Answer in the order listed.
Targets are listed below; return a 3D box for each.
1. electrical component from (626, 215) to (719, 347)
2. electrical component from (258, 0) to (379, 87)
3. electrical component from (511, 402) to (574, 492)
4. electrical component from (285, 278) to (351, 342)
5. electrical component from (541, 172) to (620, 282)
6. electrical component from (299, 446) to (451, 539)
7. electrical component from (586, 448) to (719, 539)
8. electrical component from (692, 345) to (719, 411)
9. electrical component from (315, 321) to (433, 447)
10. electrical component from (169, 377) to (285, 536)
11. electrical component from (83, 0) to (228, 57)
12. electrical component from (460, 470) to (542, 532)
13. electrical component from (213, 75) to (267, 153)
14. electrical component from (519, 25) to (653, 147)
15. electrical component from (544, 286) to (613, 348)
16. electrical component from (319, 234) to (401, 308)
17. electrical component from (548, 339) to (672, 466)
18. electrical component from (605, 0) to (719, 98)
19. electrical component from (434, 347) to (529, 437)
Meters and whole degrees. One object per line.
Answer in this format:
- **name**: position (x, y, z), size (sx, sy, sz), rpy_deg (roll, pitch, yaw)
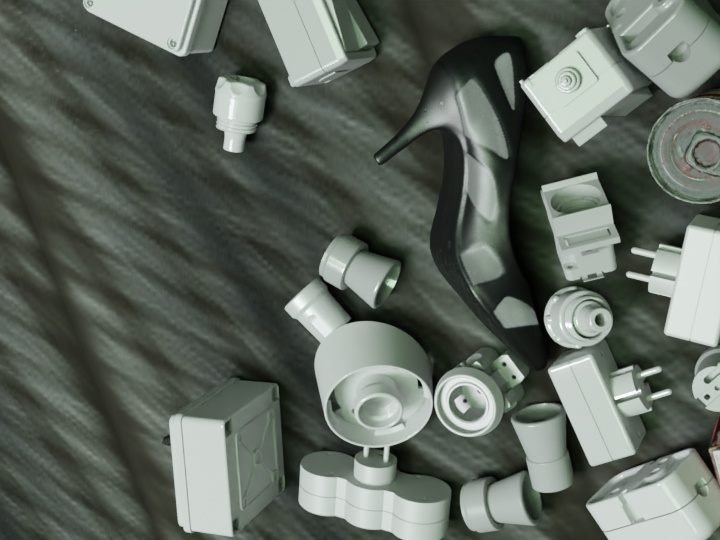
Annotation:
- **electrical component**: position (0.233, 0.003, 0.784), size (0.076, 0.047, 0.083), rpy_deg (14, 108, 22)
- **electrical component**: position (-0.034, -0.201, 0.852), size (0.061, 0.062, 0.096), rpy_deg (-21, 93, 28)
- **electrical component**: position (0.149, 0.145, 0.863), size (0.044, 0.044, 0.065), rpy_deg (-8, 104, 27)
- **electrical component**: position (-0.035, 0.036, 0.925), size (0.046, 0.040, 0.040), rpy_deg (47, 117, 1)
- **electrical component**: position (0.164, -0.030, 0.795), size (0.042, 0.081, 0.063), rpy_deg (-14, 125, 8)
- **electrical component**: position (0.013, 0.179, 0.929), size (0.138, 0.052, 0.073), rpy_deg (11, 107, 23)
- **electrical component**: position (0.228, 0.181, 0.814), size (0.059, 0.054, 0.095), rpy_deg (56, 142, 3)
- **electrical component**: position (0.265, 0.080, 0.789), size (0.040, 0.046, 0.040), rpy_deg (6, 105, 24)
- **electrical component**: position (0.012, 0.097, 0.900), size (0.099, 0.064, 0.099), rpy_deg (-2, 125, -3)
- **electrical component**: position (-0.115, 0.164, 0.955), size (0.056, 0.109, 0.108), rpy_deg (2, 104, 22)
- **electrical component**: position (-0.165, -0.251, 0.905), size (0.109, 0.056, 0.108), rpy_deg (28, 113, 17)
- **electrical component**: position (0.116, 0.191, 0.888), size (0.055, 0.045, 0.045), rpy_deg (-16, 96, 28)
- **electrical component**: position (-0.104, -0.132, 0.913), size (0.043, 0.043, 0.062), rpy_deg (18, 111, 21)
- **electrical component**: position (0.161, -0.129, 0.757), size (0.062, 0.096, 0.061), rpy_deg (-38, 86, 28)
- **electrical component**: position (0.170, 0.036, 0.810), size (0.048, 0.062, 0.048), rpy_deg (0, 90, -10)
- **electrical component**: position (0.000, 0.000, 0.895), size (0.055, 0.045, 0.045), rpy_deg (29, 113, 17)
- **electrical component**: position (0.199, 0.095, 0.823), size (0.076, 0.047, 0.083), rpy_deg (-23, 92, 28)
- **electrical component**: position (0.210, -0.161, 0.724), size (0.059, 0.095, 0.053), rpy_deg (34, 119, -20)
- **electrical component**: position (0.094, 0.100, 0.869), size (0.078, 0.057, 0.058), rpy_deg (-39, 84, 28)
